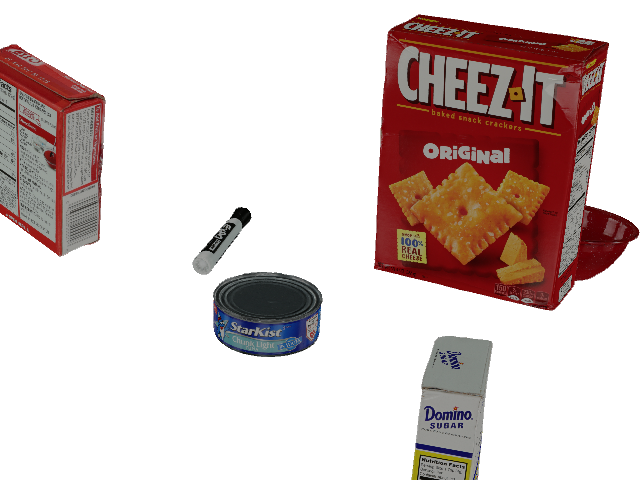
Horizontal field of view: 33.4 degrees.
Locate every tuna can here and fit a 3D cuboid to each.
[{"bbox_3d":[-0.042,0.058,0.842,0.086,0.034,0.086,3,23,-1],"label":"tuna can"}]

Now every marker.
[{"bbox_3d":[-0.094,-0.002,1.044,0.020,0.020,0.121,0,25,18],"label":"marker"}]

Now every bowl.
[{"bbox_3d":[0.246,0.001,1.116,0.162,0.055,0.162,6,18,-2],"label":"bowl"}]

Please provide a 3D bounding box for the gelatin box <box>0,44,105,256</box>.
[{"bbox_3d":[-0.147,-0.048,0.557,0.073,0.089,0.030,31,38,30],"label":"gelatin box"}]

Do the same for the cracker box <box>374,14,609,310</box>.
[{"bbox_3d":[0.133,-0.063,0.872,0.164,0.214,0.072,14,28,25],"label":"cracker box"}]

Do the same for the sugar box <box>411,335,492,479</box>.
[{"bbox_3d":[0.084,0.162,0.725,0.048,0.176,0.093,5,17,11],"label":"sugar box"}]
